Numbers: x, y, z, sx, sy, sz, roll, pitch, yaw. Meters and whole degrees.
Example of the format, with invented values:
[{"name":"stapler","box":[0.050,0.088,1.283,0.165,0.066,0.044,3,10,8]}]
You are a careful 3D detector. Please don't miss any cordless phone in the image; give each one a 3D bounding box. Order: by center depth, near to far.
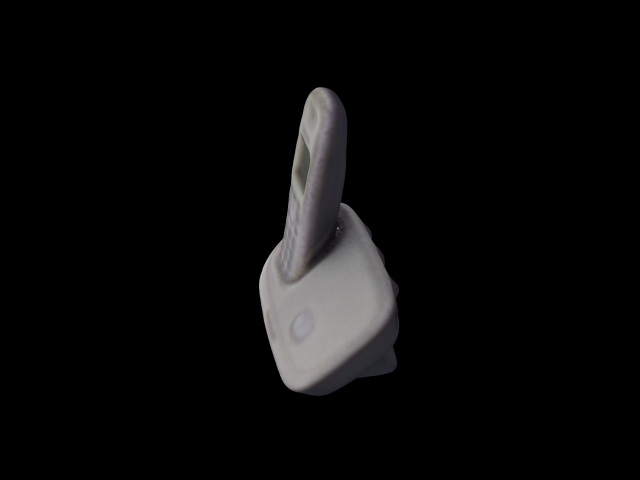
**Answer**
[{"name":"cordless phone","box":[0.004,0.001,0.400,0.094,0.185,0.147,-11,39,-13]}]
